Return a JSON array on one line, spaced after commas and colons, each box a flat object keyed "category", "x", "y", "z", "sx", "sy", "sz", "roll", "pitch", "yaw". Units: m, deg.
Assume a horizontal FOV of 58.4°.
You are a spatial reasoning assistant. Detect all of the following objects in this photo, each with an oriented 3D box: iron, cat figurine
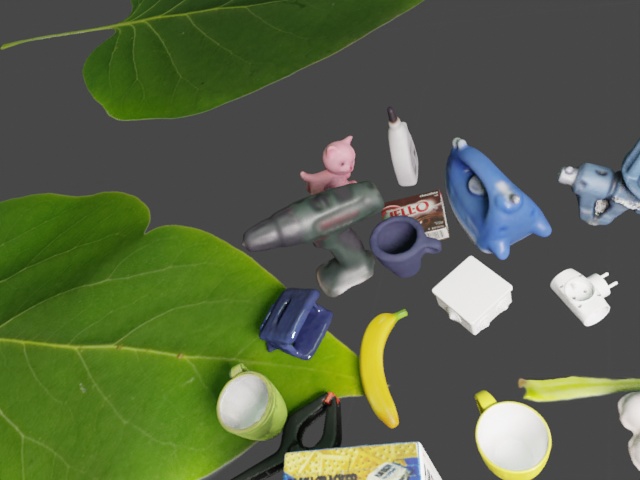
[{"category": "iron", "x": 0.270, "y": -0.097, "z": 0.961, "sx": 0.118, "sy": 0.142, "sz": 0.257, "roll": -29, "pitch": 50, "yaw": 0}, {"category": "cat figurine", "x": 0.021, "y": -0.141, "z": 1.109, "sx": 0.128, "sy": 0.118, "sz": 0.067, "roll": -28, "pitch": 50, "yaw": 0}]

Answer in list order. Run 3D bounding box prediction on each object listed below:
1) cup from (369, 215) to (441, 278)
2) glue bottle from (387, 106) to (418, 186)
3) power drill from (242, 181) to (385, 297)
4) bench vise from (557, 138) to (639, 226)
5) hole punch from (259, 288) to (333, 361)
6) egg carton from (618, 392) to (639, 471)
[{"category": "cup", "x": 0.149, "y": 0.021, "z": 0.953, "sx": 0.117, "sy": 0.095, "sz": 0.092, "roll": 6, "pitch": 58, "yaw": 25}, {"category": "glue bottle", "x": 0.147, "y": -0.179, "z": 1.051, "sx": 0.037, "sy": 0.173, "sz": 0.078, "roll": -3, "pitch": 54, "yaw": 20}, {"category": "power drill", "x": 0.009, "y": 0.003, "z": 0.948, "sx": 0.229, "sy": 0.209, "sz": 0.075, "roll": -30, "pitch": 50, "yaw": -1}, {"category": "bench vise", "x": 0.463, "y": -0.097, "z": 0.833, "sx": 0.207, "sy": 0.220, "sz": 0.121, "roll": -10, "pitch": 52, "yaw": 15}, {"category": "hole punch", "x": -0.048, "y": 0.133, "z": 0.951, "sx": 0.100, "sy": 0.091, "sz": 0.109, "roll": 14, "pitch": 62, "yaw": 30}, {"category": "egg carton", "x": 0.449, "y": 0.232, "z": 0.693, "sx": 0.150, "sy": 0.070, "sz": 0.107, "roll": -11, "pitch": 52, "yaw": 14}]
